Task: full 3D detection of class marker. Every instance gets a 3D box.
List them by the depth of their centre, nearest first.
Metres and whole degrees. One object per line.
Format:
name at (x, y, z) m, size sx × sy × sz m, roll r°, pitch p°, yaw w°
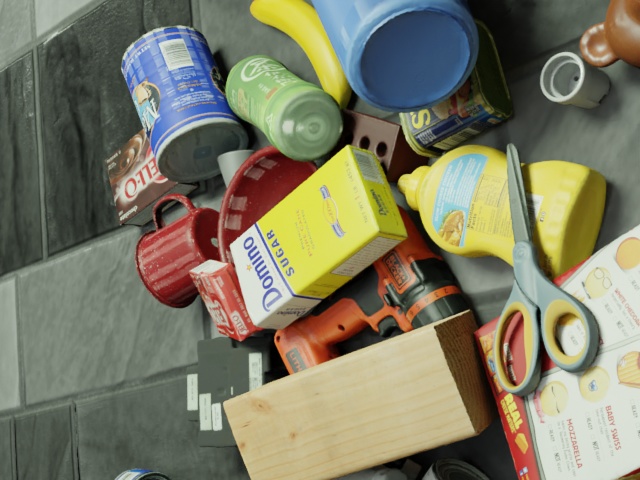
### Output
marker at (0.035, 0.182, 0.964) m, size 0.121 × 0.020 × 0.020 m, roll 29°, pitch 107°, yaw 10°

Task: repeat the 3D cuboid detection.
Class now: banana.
banana at (-0.015, -0.201, 1.089) m, size 0.070 × 0.037 × 0.198 m, roll -49°, pitch 54°, yaw 28°

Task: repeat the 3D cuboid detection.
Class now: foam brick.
foam brick at (0.057, -0.086, 0.994) m, size 0.078 × 0.051 × 0.053 m, roll 23°, pitch 101°, yaw 43°

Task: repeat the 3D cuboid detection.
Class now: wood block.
wood block at (0.037, 0.138, 0.884) m, size 0.206 × 0.090 × 0.090 m, roll -23°, pitch 85°, yaw 27°

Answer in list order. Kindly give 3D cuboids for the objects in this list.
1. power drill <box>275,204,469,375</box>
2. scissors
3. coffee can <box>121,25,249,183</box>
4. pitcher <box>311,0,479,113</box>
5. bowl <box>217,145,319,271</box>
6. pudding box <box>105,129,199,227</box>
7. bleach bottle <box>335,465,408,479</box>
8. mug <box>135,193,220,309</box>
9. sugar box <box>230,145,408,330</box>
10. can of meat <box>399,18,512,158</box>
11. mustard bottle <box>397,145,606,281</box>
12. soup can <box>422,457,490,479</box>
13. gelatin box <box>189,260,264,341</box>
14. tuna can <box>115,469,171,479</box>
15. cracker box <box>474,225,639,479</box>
power drill at (0.053, 0.088, 0.975) m, size 0.188 × 0.057 × 0.184 m, roll -44°, pitch 60°, yaw 29°
scissors at (0.171, 0.018, 0.805) m, size 0.096 × 0.016 × 0.202 m, roll -4°, pitch 74°, yaw 46°
coffee can at (-0.149, -0.148, 1.166) m, size 0.103 × 0.102 × 0.140 m, roll -43°, pitch 57°, yaw 32°
pitcher at (0.063, -0.219, 0.907) m, size 0.149 × 0.144 × 0.243 m, roll -51°, pitch 33°, yaw 28°
bowl at (-0.031, -0.012, 1.067) m, size 0.162 × 0.055 × 0.162 m, roll -7°, pitch 80°, yaw 43°
pudding box at (-0.197, -0.079, 1.248) m, size 0.114 × 0.039 × 0.090 m, roll -33°, pitch 63°, yaw 36°
bleach bottle at (-0.020, 0.247, 0.981) m, size 0.251 × 0.102 × 0.068 m, roll -28°, pitch 68°, yaw 45°
mug at (-0.142, 0.005, 1.146) m, size 0.082 × 0.093 × 0.117 m, roll -28°, pitch 80°, yaw 33°
sugar box at (-0.007, 0.001, 0.969) m, size 0.176 × 0.048 × 0.093 m, roll -38°, pitch 57°, yaw 33°
can of meat at (0.115, -0.136, 0.942) m, size 0.084 × 0.057 × 0.102 m, roll -26°, pitch 67°, yaw 36°
mustard bottle at (0.141, -0.030, 0.902) m, size 0.192 × 0.058 × 0.096 m, roll 18°, pitch 95°, yaw 44°
soup can at (0.100, 0.243, 0.900) m, size 0.069 × 0.068 × 0.102 m, roll 45°, pitch 115°, yaw 38°
gelatin box at (-0.094, 0.059, 1.054) m, size 0.073 × 0.030 × 0.089 m, roll 64°, pitch 164°, yaw -10°
tuna can at (-0.193, 0.294, 1.166) m, size 0.034 × 0.085 × 0.086 m, roll -7°, pitch 80°, yaw 41°
cracker box at (0.230, 0.094, 0.779) m, size 0.214 × 0.072 × 0.164 m, roll -39°, pitch 49°, yaw 34°
